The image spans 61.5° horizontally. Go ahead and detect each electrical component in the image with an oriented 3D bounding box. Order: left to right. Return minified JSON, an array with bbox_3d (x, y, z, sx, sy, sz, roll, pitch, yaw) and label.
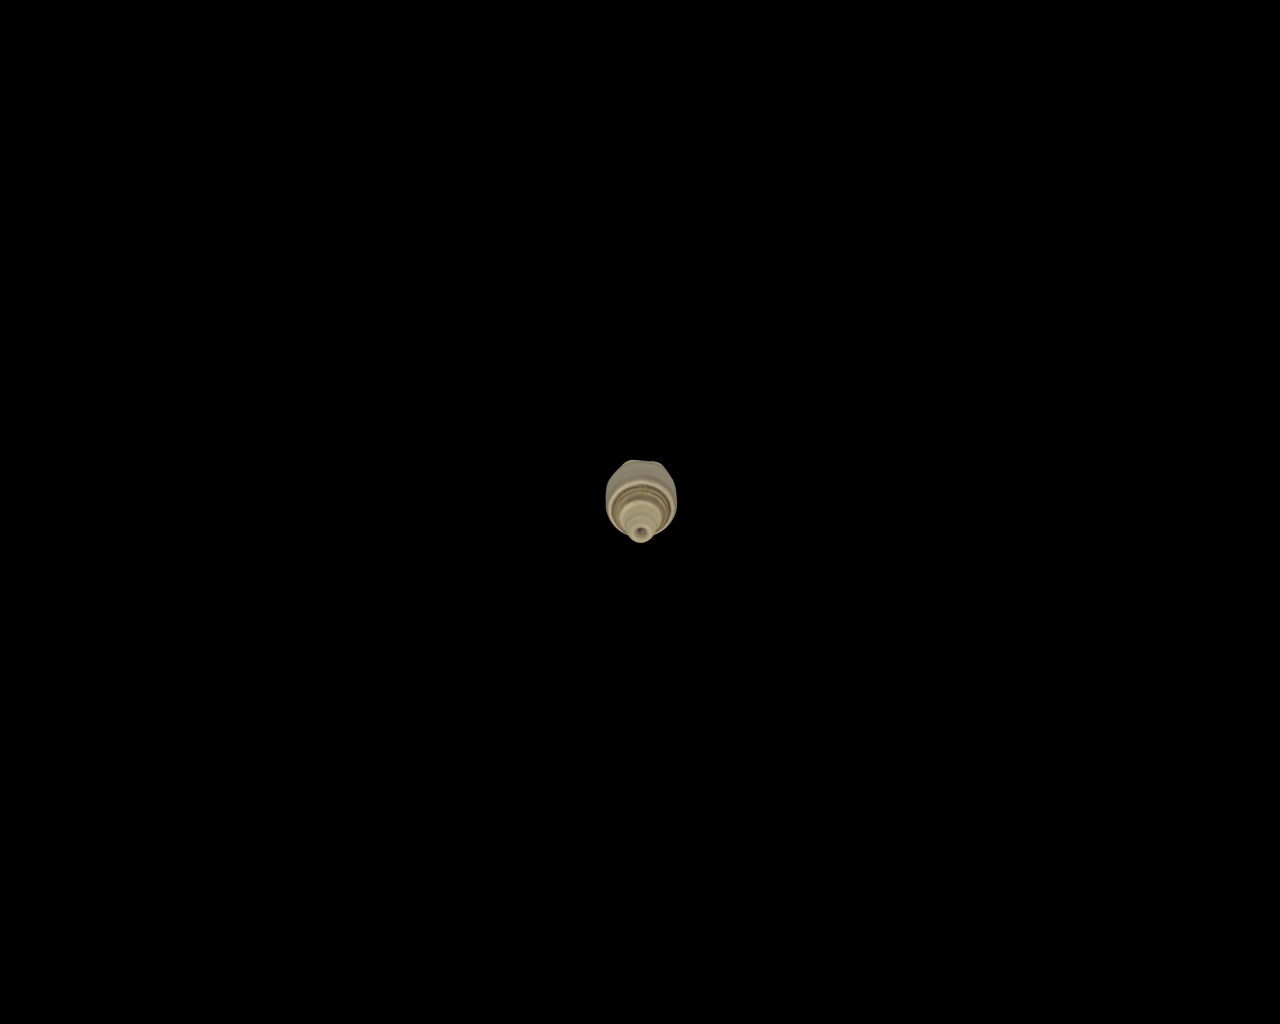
[{"bbox_3d":[0.001,-0.003,0.650,0.043,0.043,0.062,0,30,0],"label":"electrical component"}]
